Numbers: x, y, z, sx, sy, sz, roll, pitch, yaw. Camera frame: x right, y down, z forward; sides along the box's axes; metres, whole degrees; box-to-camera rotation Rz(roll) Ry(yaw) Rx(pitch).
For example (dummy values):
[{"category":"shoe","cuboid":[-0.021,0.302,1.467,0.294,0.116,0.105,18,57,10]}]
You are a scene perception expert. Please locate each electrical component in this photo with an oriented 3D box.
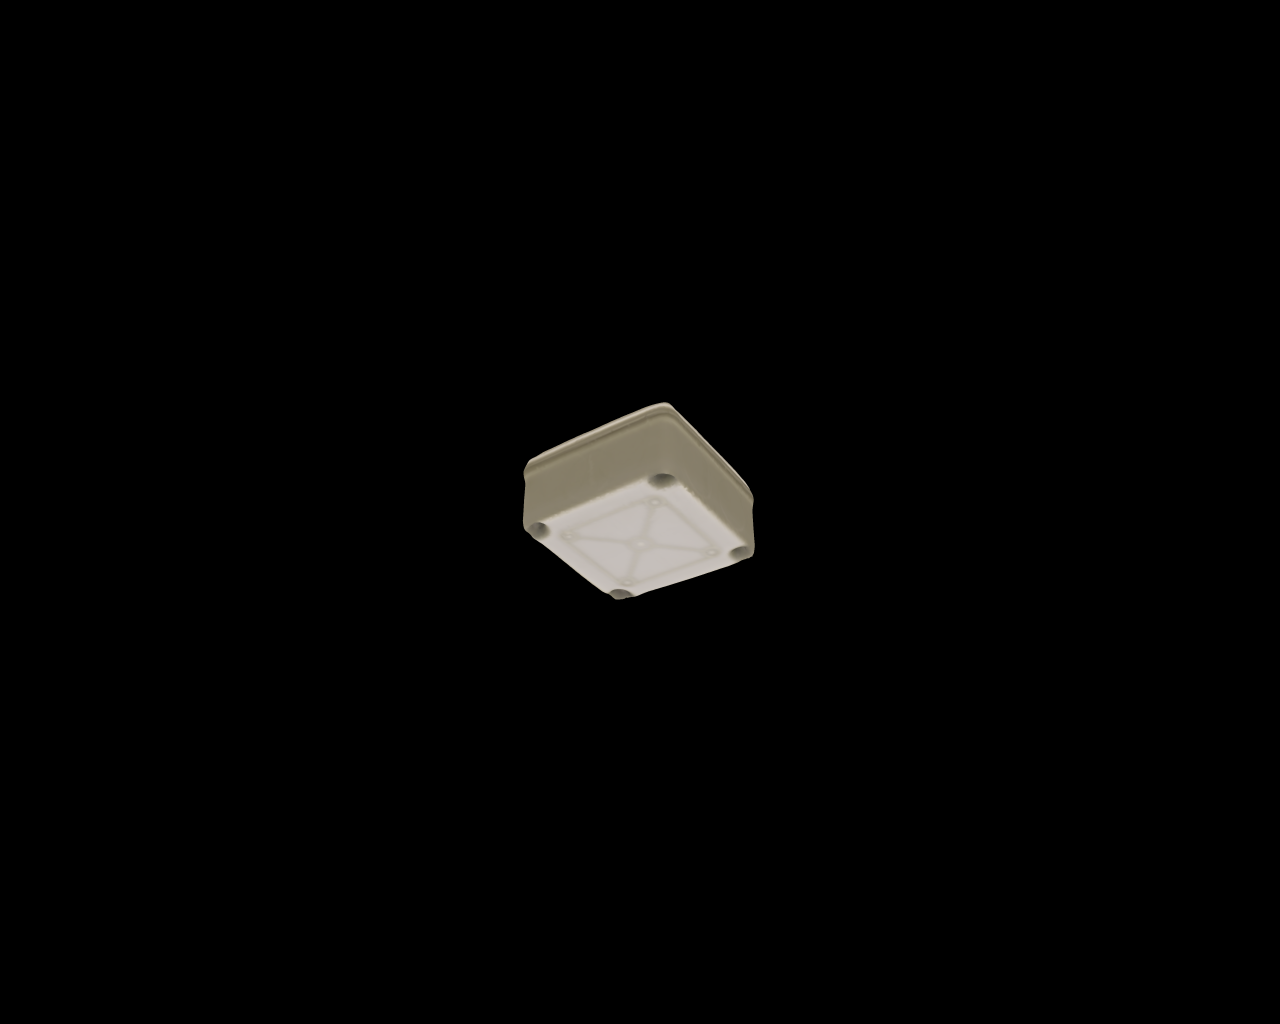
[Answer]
[{"category":"electrical component","cuboid":[0.001,-0.003,0.650,0.108,0.056,0.108,-21,-40,26]}]
